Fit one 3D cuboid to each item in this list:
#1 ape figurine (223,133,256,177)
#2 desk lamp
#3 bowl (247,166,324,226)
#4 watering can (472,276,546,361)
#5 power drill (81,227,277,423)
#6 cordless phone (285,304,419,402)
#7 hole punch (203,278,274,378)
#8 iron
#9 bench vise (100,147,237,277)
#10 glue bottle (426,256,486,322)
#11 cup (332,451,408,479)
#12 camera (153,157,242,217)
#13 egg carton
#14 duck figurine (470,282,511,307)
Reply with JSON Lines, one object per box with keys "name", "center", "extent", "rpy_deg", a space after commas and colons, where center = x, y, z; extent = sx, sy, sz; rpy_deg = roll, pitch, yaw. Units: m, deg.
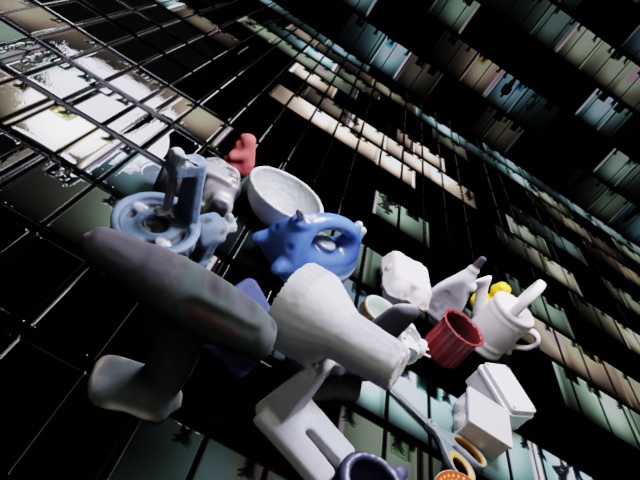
{"name": "ape figurine", "center": [-0.164, -0.186, 1.209], "extent": [0.076, 0.092, 0.078], "rpy_deg": [43, 29, 13]}
{"name": "desk lamp", "center": [0.004, 0.165, 0.731], "extent": [0.203, 0.213, 0.118], "rpy_deg": [44, 29, 15]}
{"name": "bowl", "center": [-0.080, -0.068, 1.141], "extent": [0.168, 0.074, 0.167], "rpy_deg": [27, 29, -16]}
{"name": "watering can", "center": [0.391, 0.150, 1.200], "extent": [0.173, 0.194, 0.101], "rpy_deg": [34, 28, -3]}
{"name": "power drill", "center": [-0.175, 0.103, 0.632], "extent": [0.230, 0.208, 0.075], "rpy_deg": [23, 30, -23]}
{"name": "cordless phone", "center": [0.049, 0.148, 0.835], "extent": [0.148, 0.185, 0.094], "rpy_deg": [7, 39, -42]}
{"name": "hole punch", "center": [-0.103, 0.121, 0.809], "extent": [0.101, 0.091, 0.109], "rpy_deg": [38, 28, 5]}
{"name": "iron", "center": [0.010, 0.004, 1.059], "extent": [0.259, 0.141, 0.118], "rpy_deg": [3, 42, -46]}
{"name": "bench vise", "center": [-0.201, -0.045, 0.817], "extent": [0.121, 0.219, 0.208], "rpy_deg": [41, 28, 11]}
{"name": "glue bottle", "center": [0.286, 0.098, 1.186], "extent": [0.078, 0.173, 0.037], "rpy_deg": [39, 28, 7]}
{"name": "cup", "center": [0.049, 0.311, 0.682], "extent": [0.118, 0.095, 0.091], "rpy_deg": [-3, 46, -50]}
{"name": "camera", "center": [-0.215, -0.104, 1.019], "extent": [0.137, 0.100, 0.143], "rpy_deg": [25, 30, -19]}
{"name": "egg carton", "center": [0.173, 0.088, 1.186], "extent": [0.107, 0.069, 0.150], "rpy_deg": [28, 29, -14]}
{"name": "duck figurine", "center": [0.413, 0.136, 1.360], "extent": [0.105, 0.086, 0.077], "rpy_deg": [0, 44, -48]}
